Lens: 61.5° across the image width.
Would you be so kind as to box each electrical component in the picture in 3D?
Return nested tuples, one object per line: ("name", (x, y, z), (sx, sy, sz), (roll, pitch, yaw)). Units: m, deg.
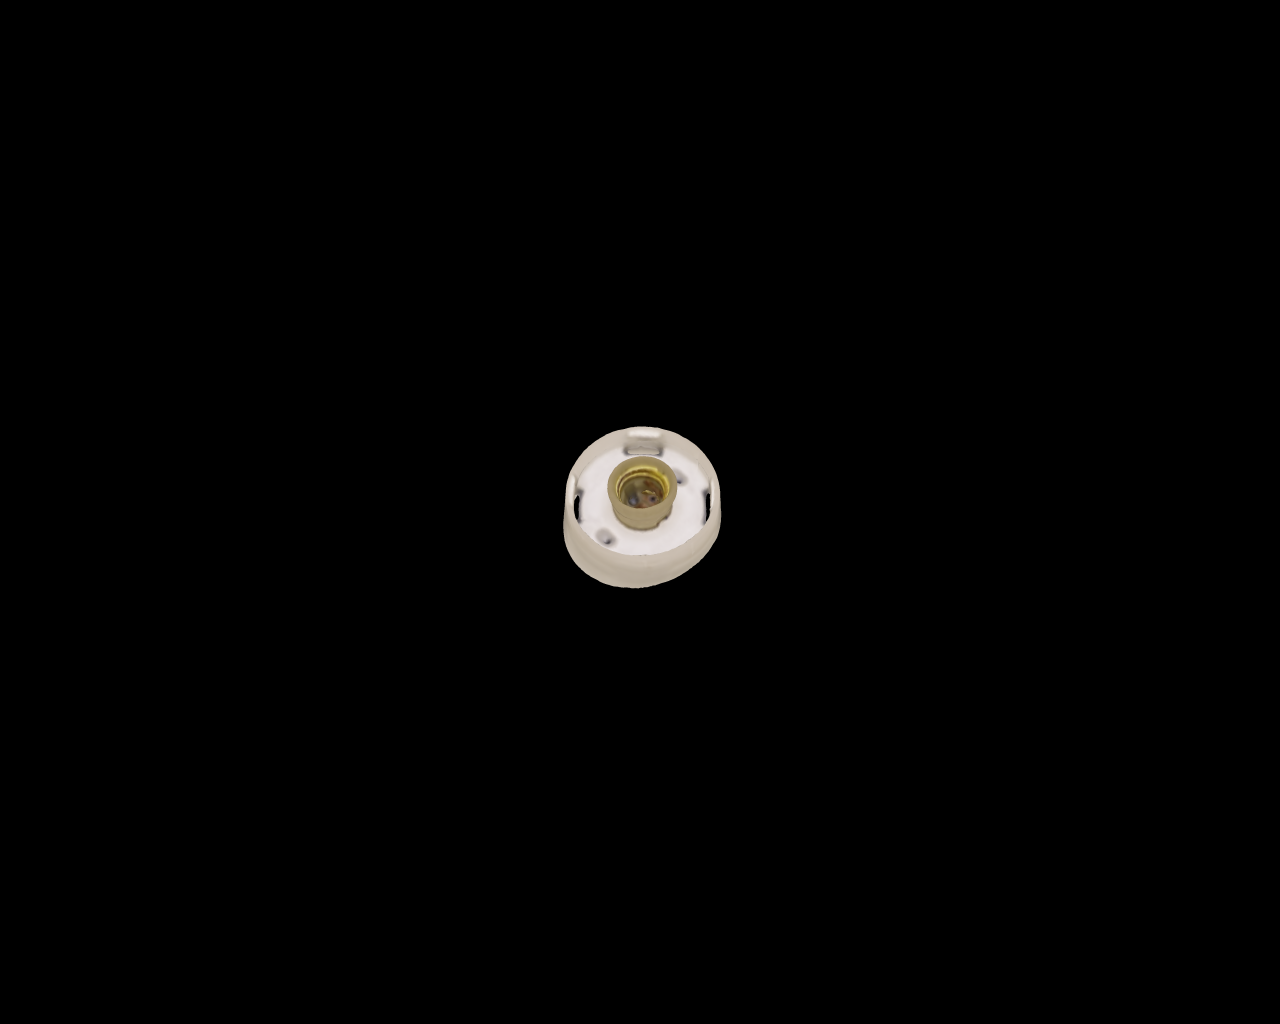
("electrical component", (0.001, -0.003, 0.650), (0.099, 0.099, 0.064), (0, -28, 0))
